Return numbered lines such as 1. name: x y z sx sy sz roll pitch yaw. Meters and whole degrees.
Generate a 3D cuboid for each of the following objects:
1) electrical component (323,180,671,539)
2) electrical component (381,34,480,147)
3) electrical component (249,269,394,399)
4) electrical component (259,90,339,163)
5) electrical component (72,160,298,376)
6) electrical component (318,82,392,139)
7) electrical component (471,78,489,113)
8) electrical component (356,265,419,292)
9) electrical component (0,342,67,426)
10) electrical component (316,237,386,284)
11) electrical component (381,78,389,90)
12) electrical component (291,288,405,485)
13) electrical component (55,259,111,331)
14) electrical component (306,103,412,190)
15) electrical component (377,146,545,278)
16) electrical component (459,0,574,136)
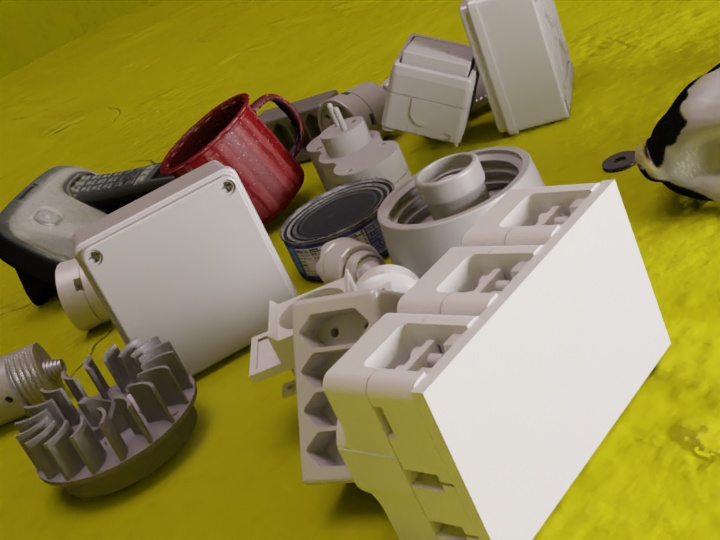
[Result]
1. electrical component: 0.061 0.038 0.456 0.062 0.089 0.150 0 33 45
2. electrical component: 0.059 -0.147 0.832 0.062 0.061 0.096 14 31 6
3. electrical component: -0.014 0.042 0.557 0.081 0.063 0.042 -22 25 7
4. electrical component: -0.047 -0.136 0.994 0.083 0.047 0.075 -11 26 30
5. electrical component: -0.108 0.003 0.679 0.109 0.108 0.056 -29 21 -10
6. electrical component: -0.001 -0.130 0.927 0.047 0.055 0.055 -35 25 -33
7. electrical component: 0.080 -0.149 0.899 0.081 0.043 0.043 -25 23 1
8. electrical component: 0.016 0.017 0.608 0.048 0.048 0.062 -22 16 7
9. electrical component: -0.236 0.079 0.725 0.081 0.043 0.043 -23 23 5
10. electrical component: 0.000 0.000 0.671 0.035 0.035 0.061 -35 27 -22
11. electrical component: 0.050 -0.158 0.950 0.062 0.043 0.043 -31 24 -19
12. electrical component: 0.010 0.055 0.504 0.047 0.083 0.076 -10 -11 31
13. electrical component: -0.197 0.013 0.816 0.047 0.055 0.055 -19 23 5
14. electrical component: -0.008 -0.094 0.829 0.052 0.073 0.138 -28 23 -7
15. electrical component: 0.062 -0.036 0.651 0.108 0.060 0.108 -21 23 9
16. electrical component: 0.124 -0.176 0.831 0.056 0.108 0.108 -13 26 20
